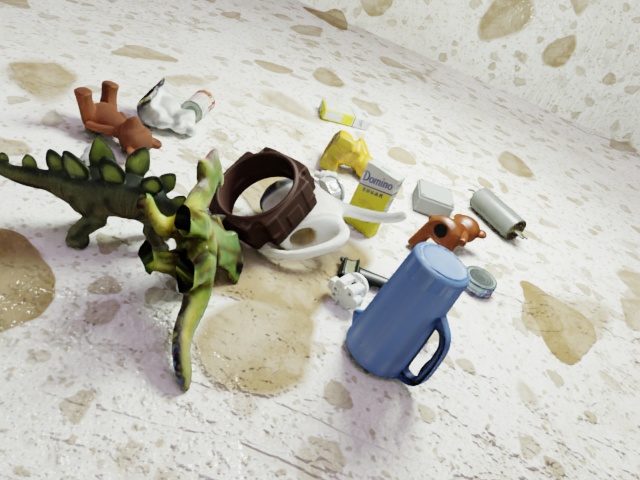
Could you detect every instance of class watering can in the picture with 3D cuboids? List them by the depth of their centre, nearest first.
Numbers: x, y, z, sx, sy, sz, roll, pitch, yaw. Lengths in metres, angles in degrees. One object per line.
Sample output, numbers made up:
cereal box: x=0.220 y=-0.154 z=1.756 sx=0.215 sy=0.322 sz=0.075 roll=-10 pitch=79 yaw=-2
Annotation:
watering can: x=0.004 y=-0.059 z=1.179 sx=0.349 sy=0.101 sz=0.229 roll=-17 pitch=49 yaw=-17

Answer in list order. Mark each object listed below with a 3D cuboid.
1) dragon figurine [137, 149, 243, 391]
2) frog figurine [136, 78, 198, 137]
dragon figurine: x=-0.197 y=0.034 z=0.914 sx=0.122 sy=0.413 sz=0.242 roll=-10 pitch=-8 yaw=24
frog figurine: x=-0.407 y=-0.336 z=1.393 sx=0.157 sy=0.122 sz=0.140 roll=48 pitch=14 yaw=-28
